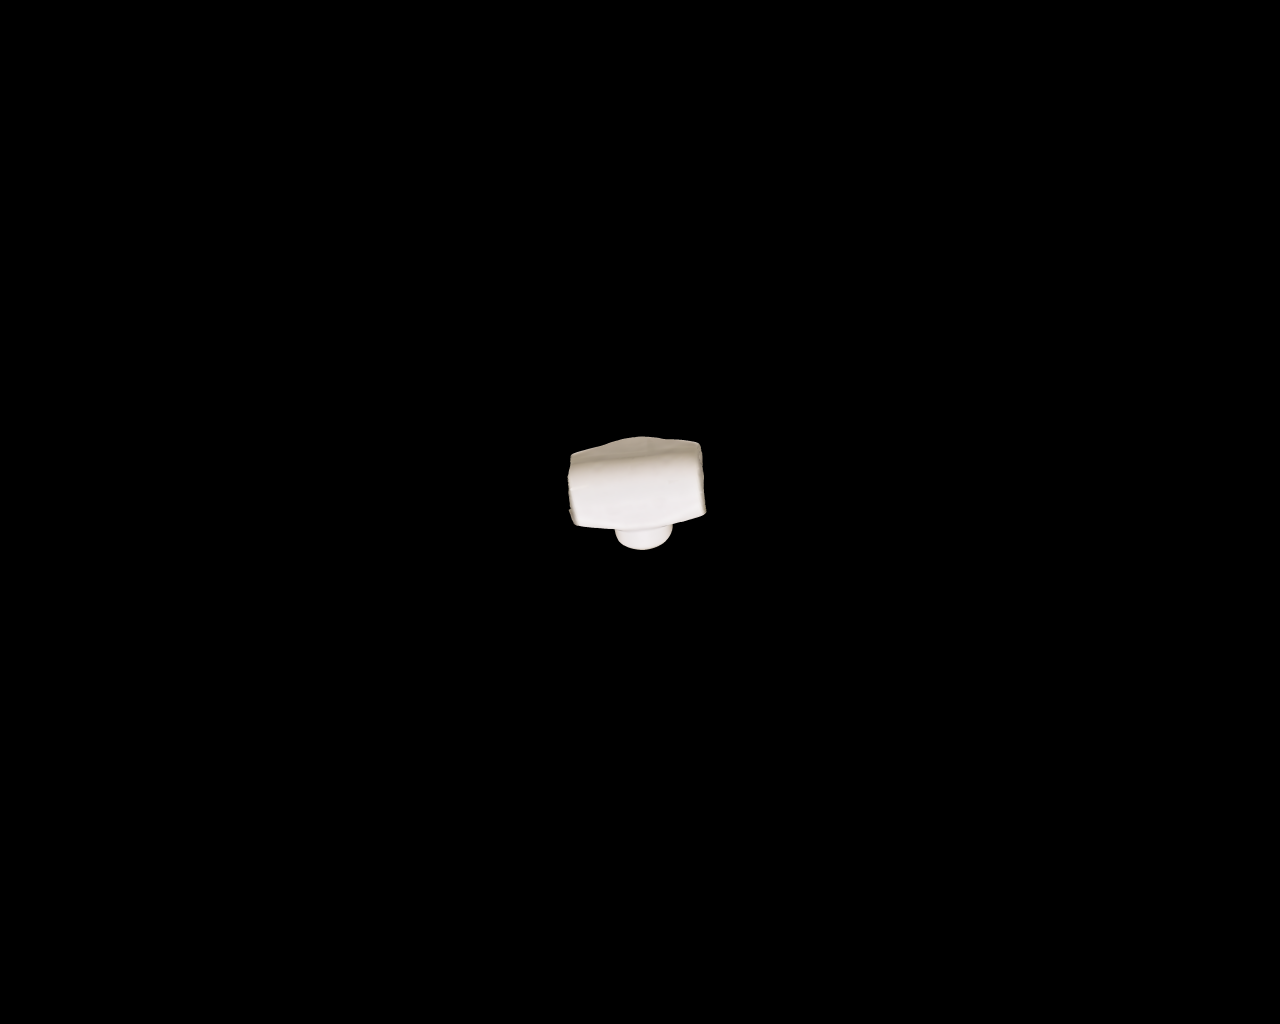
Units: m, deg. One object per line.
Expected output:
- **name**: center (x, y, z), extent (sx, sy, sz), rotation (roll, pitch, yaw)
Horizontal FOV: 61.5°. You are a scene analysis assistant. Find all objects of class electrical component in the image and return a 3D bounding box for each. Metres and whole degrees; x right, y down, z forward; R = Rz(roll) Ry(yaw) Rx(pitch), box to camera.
- **electrical component**: center (0.001, -0.003, 0.650), extent (0.077, 0.079, 0.044), rotation (-5, 37, 4)
